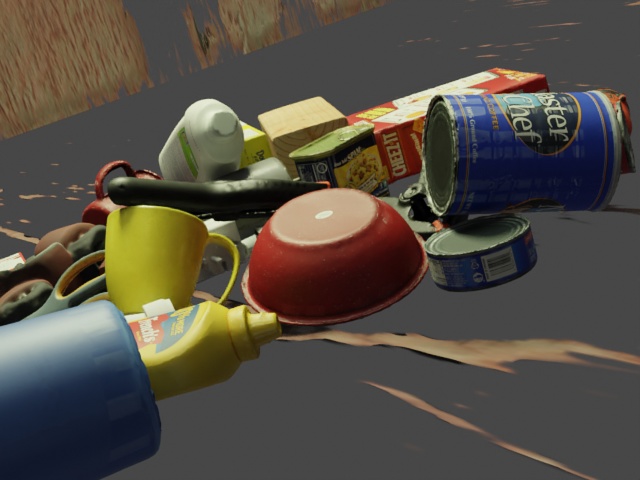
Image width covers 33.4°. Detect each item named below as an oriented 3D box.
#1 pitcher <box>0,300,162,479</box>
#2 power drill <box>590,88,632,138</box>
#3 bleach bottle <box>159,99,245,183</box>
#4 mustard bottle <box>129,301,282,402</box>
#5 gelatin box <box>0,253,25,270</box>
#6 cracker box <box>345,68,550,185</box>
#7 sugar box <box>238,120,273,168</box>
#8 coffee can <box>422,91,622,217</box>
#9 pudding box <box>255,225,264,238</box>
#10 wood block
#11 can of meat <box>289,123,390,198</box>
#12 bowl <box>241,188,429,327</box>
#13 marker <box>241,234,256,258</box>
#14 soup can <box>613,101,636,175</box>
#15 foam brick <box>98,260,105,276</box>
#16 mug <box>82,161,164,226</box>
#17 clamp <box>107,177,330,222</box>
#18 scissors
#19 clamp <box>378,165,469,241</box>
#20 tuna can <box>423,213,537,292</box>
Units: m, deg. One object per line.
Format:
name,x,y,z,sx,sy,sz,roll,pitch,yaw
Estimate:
pitcher,-0.230,0.126,0.673,0.242,0.145,0.149,-18,27,-17
power drill,0.230,-0.129,1.123,0.188,0.057,0.184,-3,13,12
bleach bottle,-0.126,-0.093,1.205,0.068,0.102,0.251,-25,-1,-17
mustard bottle,-0.122,0.087,0.794,0.191,0.058,0.096,-15,15,6
gelatin box,-0.376,0.047,1.249,0.073,0.030,0.089,-23,16,-17
cracker box,0.148,-0.137,1.264,0.213,0.072,0.164,-19,15,-5
sugar box,-0.088,-0.092,1.309,0.048,0.093,0.176,-19,16,-8
coffee can,0.166,-0.073,0.896,0.140,0.103,0.103,-2,14,-9
pudding box,-0.007,0.001,1.007,0.090,0.039,0.114,-20,18,-12
wood block,-0.013,-0.110,1.300,0.090,0.091,0.206,-17,15,-4
can of meat,0.024,-0.067,1.121,0.058,0.084,0.101,-2,21,42
bowl,0.008,0.003,0.883,0.162,0.055,0.162,-9,30,5
marker,-0.035,-0.013,1.119,0.120,0.020,0.020,-29,19,-36
soup can,0.236,-0.085,0.996,0.102,0.068,0.068,-12,16,19
foam brick,-0.177,0.034,1.044,0.051,0.053,0.078,-15,14,5
mug,-0.217,-0.032,1.203,0.093,0.117,0.081,3,30,41
clamp,-0.095,-0.038,0.994,0.210,0.036,0.164,-3,-6,1
scissors,-0.254,0.090,0.978,0.201,0.016,0.096,-42,58,-5
clamp,0.083,-0.028,0.986,0.120,0.039,0.171,-38,23,13
tuna can,0.127,0.010,0.844,0.086,0.034,0.086,-16,15,4
